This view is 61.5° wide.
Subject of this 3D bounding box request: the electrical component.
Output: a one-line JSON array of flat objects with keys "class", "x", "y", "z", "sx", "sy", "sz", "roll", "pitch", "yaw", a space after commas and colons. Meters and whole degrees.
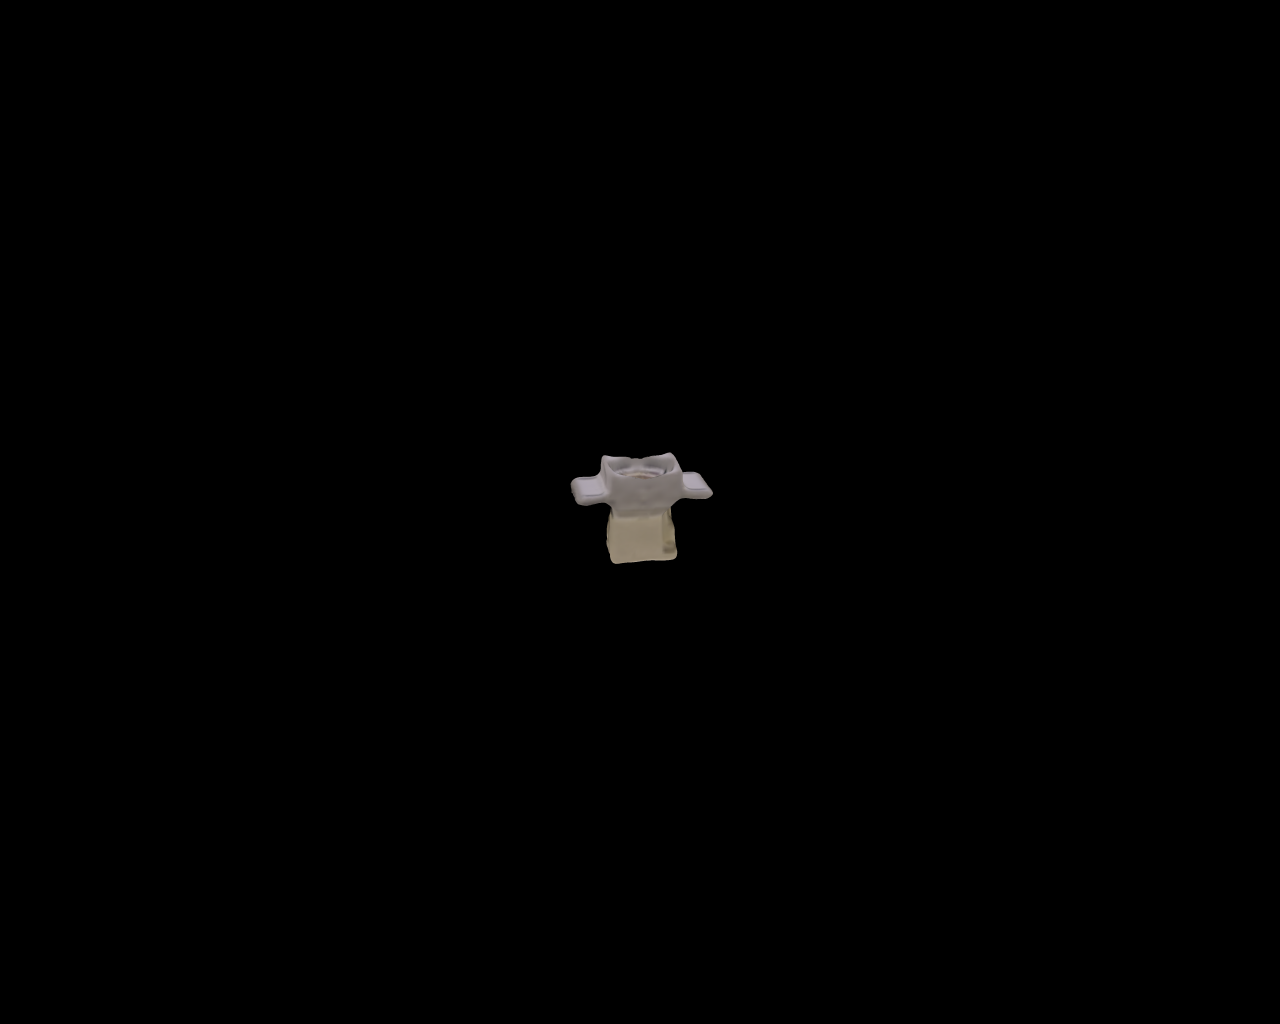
[{"class": "electrical component", "x": 0.001, "y": -0.003, "z": 0.650, "sx": 0.081, "sy": 0.063, "sz": 0.042, "roll": -3, "pitch": 20, "yaw": -7}]
